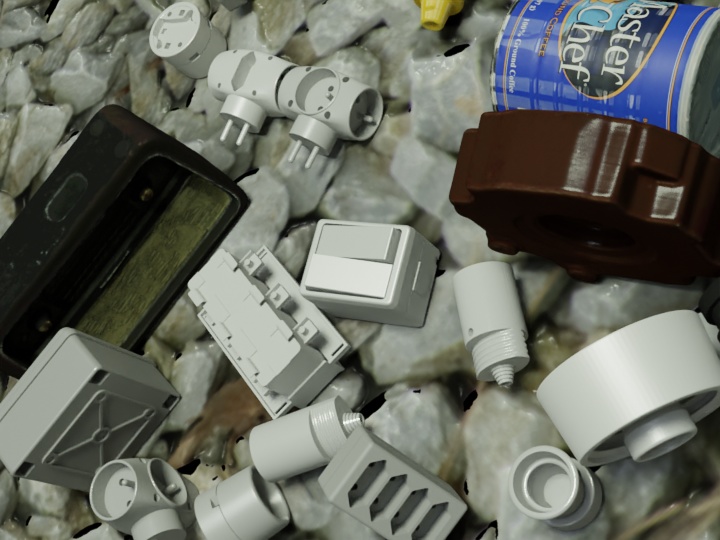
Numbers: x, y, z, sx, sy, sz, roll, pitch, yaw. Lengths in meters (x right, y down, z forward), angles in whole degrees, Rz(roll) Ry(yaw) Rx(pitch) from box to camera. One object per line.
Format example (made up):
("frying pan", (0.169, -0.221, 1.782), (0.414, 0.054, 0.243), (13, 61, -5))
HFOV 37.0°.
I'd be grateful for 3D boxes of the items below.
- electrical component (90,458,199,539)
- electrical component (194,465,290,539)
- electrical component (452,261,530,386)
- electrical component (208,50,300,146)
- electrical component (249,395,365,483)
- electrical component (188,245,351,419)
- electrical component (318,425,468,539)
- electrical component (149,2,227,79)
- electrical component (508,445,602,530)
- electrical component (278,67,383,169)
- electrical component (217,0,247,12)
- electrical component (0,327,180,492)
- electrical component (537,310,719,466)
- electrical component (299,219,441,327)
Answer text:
("electrical component", (-0.151, 0.183, 0.791), (0.044, 0.077, 0.079), (-37, 57, 12))
("electrical component", (-0.083, 0.173, 0.771), (0.047, 0.055, 0.055), (-35, 57, 9))
("electrical component", (0.091, 0.040, 0.731), (0.043, 0.043, 0.081), (-20, 62, 22))
("electrical component", (-0.094, -0.143, 0.913), (0.077, 0.043, 0.079), (17, 80, 34))
("electrical component", (-0.034, 0.120, 0.770), (0.081, 0.043, 0.043), (-23, 61, 20))
("electrical component", (-0.074, 0.042, 0.813), (0.078, 0.063, 0.121), (-46, 55, 6))
("electrical component", (0.017, 0.142, 0.719), (0.047, 0.083, 0.076), (-54, 17, 1))
("electrical component", (-0.154, -0.205, 0.971), (0.055, 0.047, 0.055), (-11, 65, 26))
("electrical component", (0.122, 0.136, 0.666), (0.045, 0.055, 0.045), (-12, 65, 26))
("electrical component", (-0.032, -0.119, 0.867), (0.077, 0.044, 0.079), (22, 82, 35))
("electrical component", (-0.103, -0.279, 0.967), (0.057, 0.058, 0.078), (-22, 61, 24))
("electrical component", (-0.216, 0.112, 0.839), (0.056, 0.109, 0.108), (41, 93, 33))
("electrical component", (0.167, 0.078, 0.636), (0.108, 0.108, 0.060), (-32, 64, 15))
("electrical component", (0.000, 0.000, 0.789), (0.096, 0.061, 0.061), (6, 73, 32))
